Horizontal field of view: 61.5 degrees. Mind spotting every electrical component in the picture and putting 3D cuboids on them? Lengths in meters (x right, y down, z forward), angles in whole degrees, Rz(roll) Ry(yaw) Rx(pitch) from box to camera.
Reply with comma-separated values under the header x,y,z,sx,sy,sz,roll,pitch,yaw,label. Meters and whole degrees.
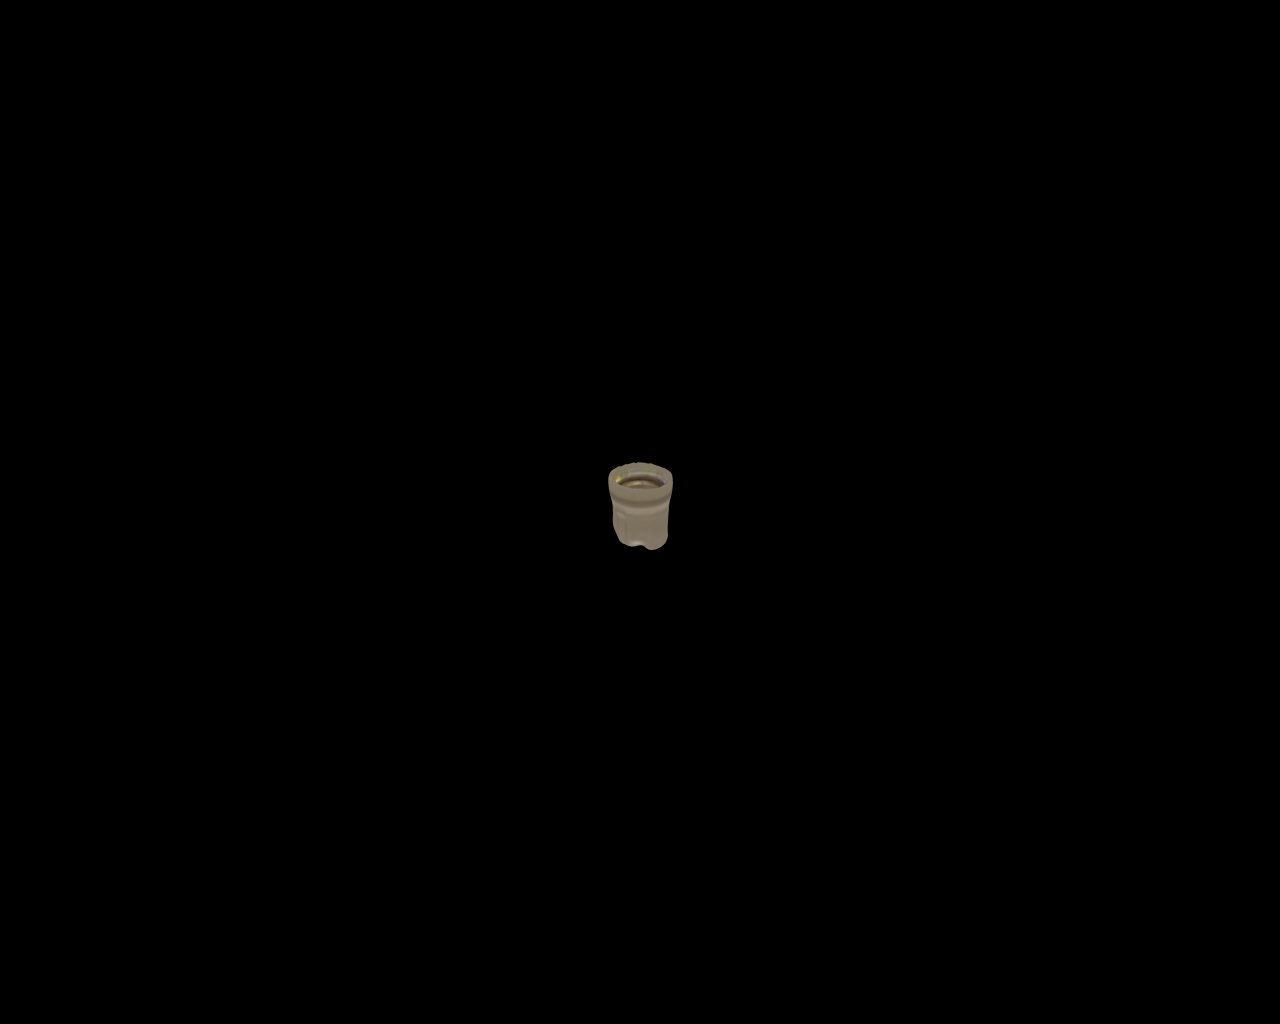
x,y,z,sx,sy,sz,roll,pitch,yaw,label
0.001,-0.003,0.650,0.040,0.046,0.040,0,28,0,electrical component
